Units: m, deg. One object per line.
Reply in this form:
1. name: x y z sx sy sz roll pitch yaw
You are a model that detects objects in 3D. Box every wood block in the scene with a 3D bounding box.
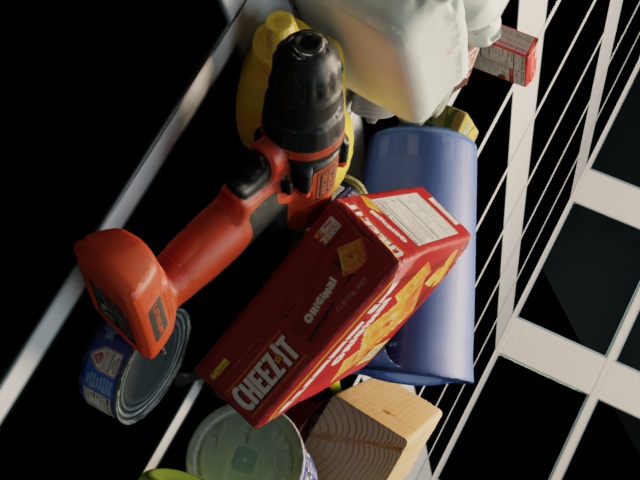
1. wood block: 0.057 0.213 1.150 0.090 0.091 0.206 -61 165 7

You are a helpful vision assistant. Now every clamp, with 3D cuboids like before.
1. clamp: -0.071 0.086 0.884 0.164 0.036 0.210 -52 162 -28

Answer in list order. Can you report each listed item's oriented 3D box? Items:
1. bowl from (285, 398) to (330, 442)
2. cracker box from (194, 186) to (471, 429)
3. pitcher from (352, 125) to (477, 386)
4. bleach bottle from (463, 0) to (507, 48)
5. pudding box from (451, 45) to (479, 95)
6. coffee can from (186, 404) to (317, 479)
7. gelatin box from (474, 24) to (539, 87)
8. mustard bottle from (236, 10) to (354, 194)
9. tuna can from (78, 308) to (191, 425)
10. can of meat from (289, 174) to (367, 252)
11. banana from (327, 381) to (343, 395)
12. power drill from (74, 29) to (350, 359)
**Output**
1. bowl: -0.046 0.229 1.126 0.162 0.055 0.162 -55 161 -31
2. cracker box: 0.021 0.045 0.811 0.164 0.072 0.213 -51 167 18
3. pitcher: 0.086 0.016 1.019 0.149 0.144 0.243 162 -65 -67
4. bleach bottle: 0.078 -0.223 0.727 0.102 0.068 0.250 -59 143 -22
5. pudding box: 0.140 -0.201 1.123 0.113 0.039 0.090 -36 147 -59
6. coffee can: -0.058 0.211 0.969 0.102 0.103 0.140 -60 166 -16
7. gelatin box: 0.200 -0.214 1.199 0.030 0.089 0.073 -61 163 -13
8. mustard bottle: -0.018 -0.095 0.757 0.096 0.058 0.191 -51 159 -19
9. tuna can: -0.124 0.078 0.718 0.086 0.034 0.086 -55 160 -31
10. can of meat: -0.006 0.001 0.933 0.083 0.057 0.102 -45 154 -43
11. banana: -0.001 0.126 1.097 0.037 0.070 0.197 -46 164 -4
12. power drill: -0.057 -0.024 0.645 0.187 0.057 0.184 -40 159 -21
